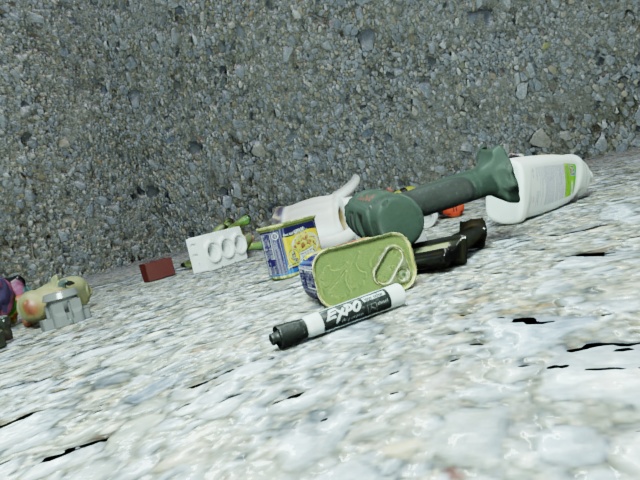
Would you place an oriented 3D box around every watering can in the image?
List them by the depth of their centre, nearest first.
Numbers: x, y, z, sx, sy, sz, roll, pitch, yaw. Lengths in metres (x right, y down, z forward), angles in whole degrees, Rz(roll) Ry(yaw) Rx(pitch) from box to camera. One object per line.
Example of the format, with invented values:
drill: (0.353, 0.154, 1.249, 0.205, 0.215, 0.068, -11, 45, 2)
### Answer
watering can: (0.004, -0.061, 1.220, 0.224, 0.102, 0.354, -12, 25, 11)

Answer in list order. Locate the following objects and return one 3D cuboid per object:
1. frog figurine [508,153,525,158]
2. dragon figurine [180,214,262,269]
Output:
frog figurine: (0.524, -0.166, 1.478, 0.137, 0.125, 0.156, -22, -33, -2)
dragon figurine: (-0.327, 0.021, 1.581, 0.407, 0.121, 0.246, -12, 12, 39)
